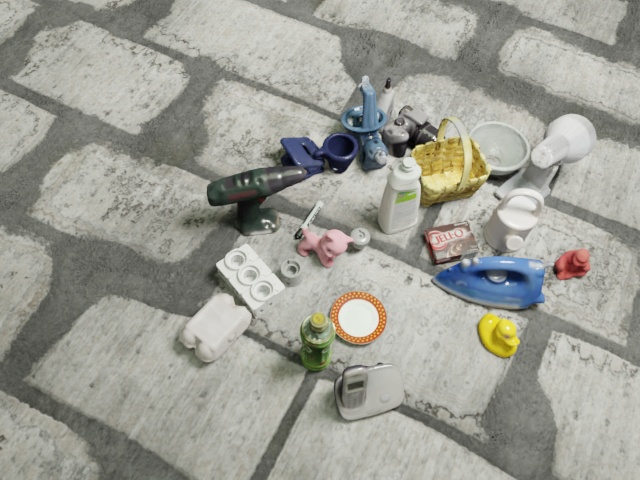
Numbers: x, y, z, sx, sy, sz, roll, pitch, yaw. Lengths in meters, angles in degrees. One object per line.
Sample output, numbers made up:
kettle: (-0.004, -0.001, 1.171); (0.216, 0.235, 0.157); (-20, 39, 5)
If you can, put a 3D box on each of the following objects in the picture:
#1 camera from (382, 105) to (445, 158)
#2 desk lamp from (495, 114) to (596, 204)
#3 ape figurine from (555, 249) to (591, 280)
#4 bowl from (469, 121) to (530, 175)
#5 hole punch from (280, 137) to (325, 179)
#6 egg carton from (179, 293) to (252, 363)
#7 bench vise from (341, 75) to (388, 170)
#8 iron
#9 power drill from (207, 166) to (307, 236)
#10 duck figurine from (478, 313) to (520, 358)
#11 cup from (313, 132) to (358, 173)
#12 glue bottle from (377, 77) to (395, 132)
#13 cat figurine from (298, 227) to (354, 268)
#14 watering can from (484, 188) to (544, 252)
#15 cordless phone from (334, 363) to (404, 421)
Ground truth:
camera: (0.258, -0.286, 1.539); (0.136, 0.101, 0.143); (39, 66, 18)
desk lamp: (0.567, -0.192, 1.433); (0.203, 0.213, 0.117); (-38, 68, -21)
ape figurine: (0.610, 0.051, 1.366); (0.077, 0.092, 0.076); (25, 63, 12)
bowl: (0.467, -0.232, 1.532); (0.167, 0.075, 0.167); (1, 60, -2)
hole punch: (-0.045, -0.223, 1.496); (0.101, 0.091, 0.108); (-26, 64, -16)
egg carton: (-0.229, 0.193, 1.265); (0.107, 0.069, 0.150); (34, 65, 16)
bench vise: (0.137, -0.301, 1.474); (0.122, 0.220, 0.207); (-32, 66, -18)
iron: (0.398, 0.076, 1.315); (0.258, 0.141, 0.118); (5, 60, 0)
power drill: (-0.145, -0.096, 1.352); (0.229, 0.208, 0.075); (-8, 61, -7)
duck figurine: (0.404, 0.203, 1.275); (0.077, 0.086, 0.104); (-25, 64, -15)
cup: (0.039, -0.215, 1.493); (0.118, 0.095, 0.091); (-16, 62, -11)
glue bottle: (0.176, -0.372, 1.542); (0.037, 0.173, 0.078); (25, 63, 12)
cat figurine: (0.012, 0.005, 1.354); (0.127, 0.118, 0.067); (23, 62, 11)
watering can: (0.467, -0.051, 1.360); (0.101, 0.194, 0.173); (-5, 61, -5)
cordless phone: (0.103, 0.290, 1.156); (0.148, 0.185, 0.094); (-15, 62, -10)
